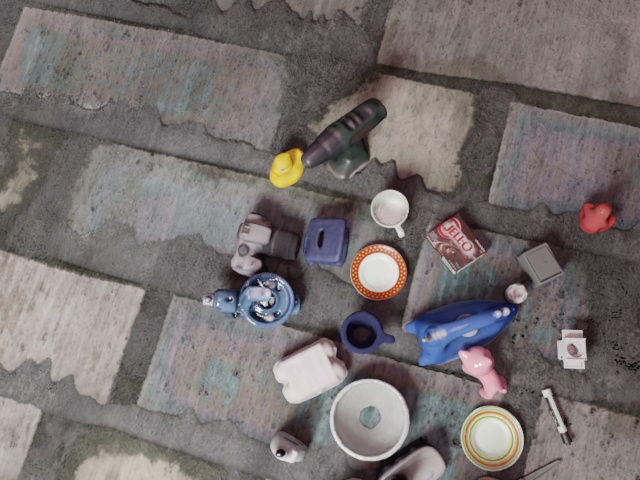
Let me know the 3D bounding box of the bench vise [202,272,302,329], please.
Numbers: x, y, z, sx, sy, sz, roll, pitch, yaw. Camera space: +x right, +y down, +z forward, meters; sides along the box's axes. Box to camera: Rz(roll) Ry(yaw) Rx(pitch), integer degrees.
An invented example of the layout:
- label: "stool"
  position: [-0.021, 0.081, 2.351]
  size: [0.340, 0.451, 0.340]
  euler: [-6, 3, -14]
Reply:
- label: "bench vise"
  position: [-0.151, 0.138, 1.226]
  size: [0.207, 0.220, 0.121]
  euler: [-17, 76, 1]

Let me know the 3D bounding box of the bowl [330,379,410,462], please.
- label: "bowl"
  position: [0.106, 0.381, 1.224]
  size: [0.167, 0.075, 0.167]
  euler: [-1, 77, 4]

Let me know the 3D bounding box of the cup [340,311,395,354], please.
- label: "cup"
  position: [0.106, 0.208, 1.254]
  size: [0.117, 0.095, 0.092]
  euler: [11, 78, 7]

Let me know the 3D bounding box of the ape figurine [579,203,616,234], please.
- label: "ape figurine"
  position: [0.621, -0.056, 1.277]
  size: [0.076, 0.092, 0.077]
  euler: [-38, 77, -5]

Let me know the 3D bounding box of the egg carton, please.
- label: "egg carton"
  position: [-0.021, 0.289, 1.258]
  size: [0.150, 0.069, 0.107]
  euler: [-28, 76, -2]

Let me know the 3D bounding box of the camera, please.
- label: "camera"
  position: [-0.121, 0.016, 1.313]
  size: [0.136, 0.101, 0.143]
  euler: [13, 78, 7]

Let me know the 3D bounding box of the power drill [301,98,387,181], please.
- label: "power drill"
  position: [0.056, -0.213, 1.297]
  size: [0.230, 0.208, 0.075]
  euler: [-44, 77, -6]

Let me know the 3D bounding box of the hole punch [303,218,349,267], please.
- label: "hole punch"
  position: [0.012, 0.005, 1.310]
  size: [0.101, 0.091, 0.109]
  euler: [7, 78, 6]

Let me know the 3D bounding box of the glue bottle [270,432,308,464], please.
- label: "glue bottle"
  position: [-0.070, 0.431, 1.175]
  size: [0.078, 0.173, 0.037]
  euler: [25, 80, 10]

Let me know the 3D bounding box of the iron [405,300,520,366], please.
- label: "iron"
  position: [0.319, 0.179, 1.220]
  size: [0.258, 0.141, 0.118]
  euler: [-21, 76, 0]

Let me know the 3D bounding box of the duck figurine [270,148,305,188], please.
- label: "duck figurine"
  position: [-0.080, -0.181, 1.363]
  size: [0.077, 0.086, 0.104]
  euler: [40, 83, 12]

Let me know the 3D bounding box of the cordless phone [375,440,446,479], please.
- label: "cordless phone"
  position: [0.183, 0.474, 1.140]
  size: [0.147, 0.185, 0.094]
  euler: [-38, 77, -4]

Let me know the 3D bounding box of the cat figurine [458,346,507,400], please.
- label: "cat figurine"
  position: [0.347, 0.274, 1.208]
  size: [0.067, 0.118, 0.127]
  euler: [-37, 77, -4]
